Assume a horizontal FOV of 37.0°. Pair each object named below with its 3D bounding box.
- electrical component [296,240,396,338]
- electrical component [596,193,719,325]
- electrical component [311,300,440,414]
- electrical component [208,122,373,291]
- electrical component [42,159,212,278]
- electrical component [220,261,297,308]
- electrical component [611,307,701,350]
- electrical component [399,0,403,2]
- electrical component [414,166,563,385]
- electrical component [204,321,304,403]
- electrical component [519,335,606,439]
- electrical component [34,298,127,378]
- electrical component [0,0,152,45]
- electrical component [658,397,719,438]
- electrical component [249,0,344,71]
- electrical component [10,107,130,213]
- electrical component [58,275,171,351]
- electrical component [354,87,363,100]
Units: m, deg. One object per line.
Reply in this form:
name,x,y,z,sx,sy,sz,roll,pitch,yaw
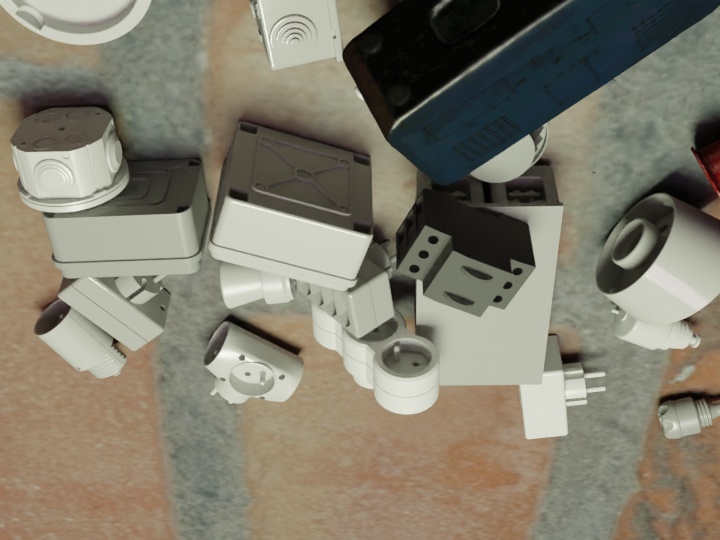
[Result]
electrical component,0.000,0.000,0.854,0.076,0.083,0.047,-32,134,-23
electrical component,0.231,-0.008,0.823,0.064,0.099,0.099,30,125,-15
electrical component,0.012,0.071,0.877,0.052,0.138,0.073,-26,136,-25
electrical component,-0.049,-0.048,0.786,0.109,0.108,0.056,15,126,-11
electrical component,-0.174,-0.039,0.815,0.113,0.078,0.057,-2,128,3
electrical component,-0.082,0.006,0.874,0.055,0.045,0.045,-6,130,5
electrical component,0.252,0.048,0.907,0.078,0.040,0.040,19,128,-15
electrical component,0.046,-0.198,0.698,0.055,0.048,0.066,-39,120,20
electrical component,0.097,0.006,0.860,0.105,0.060,0.186,-1,130,1
electrical component,-0.103,0.091,0.946,0.077,0.044,0.079,29,125,-22
electrical component,0.179,0.102,0.949,0.076,0.047,0.083,-7,130,7
electrical component,-0.236,0.064,0.925,0.043,0.043,0.081,-26,125,21
electrical component,-0.179,-0.205,0.683,0.108,0.060,0.108,2,133,2
electrical component,0.306,0.132,0.982,0.061,0.035,0.035,-14,129,9
electrical component,-0.047,-0.184,0.677,0.048,0.099,0.099,-13,130,-4
electrical component,-0.211,-0.080,0.780,0.080,0.080,0.051,-2,126,3
electrical component,-0.187,0.012,0.878,0.076,0.047,0.083,-33,123,25
electrical component,0.027,-0.146,0.745,0.040,0.040,0.078,36,122,-26
